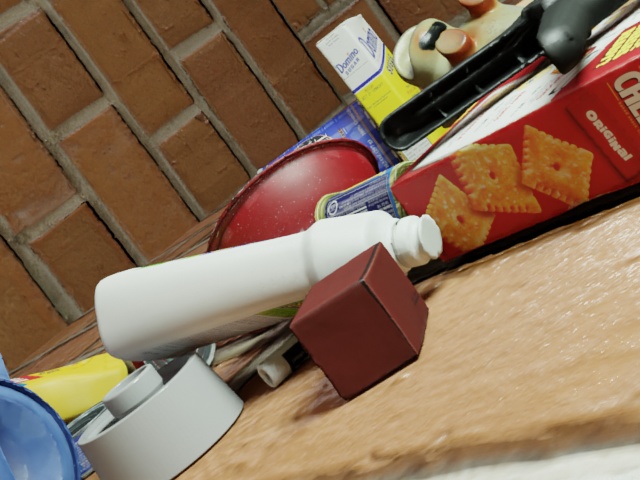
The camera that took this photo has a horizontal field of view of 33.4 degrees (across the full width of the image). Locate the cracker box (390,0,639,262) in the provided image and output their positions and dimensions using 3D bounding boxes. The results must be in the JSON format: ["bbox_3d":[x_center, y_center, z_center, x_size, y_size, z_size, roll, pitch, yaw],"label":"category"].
[{"bbox_3d":[0.167,-0.080,0.649,0.164,0.072,0.214,-43,11,-37],"label":"cracker box"}]

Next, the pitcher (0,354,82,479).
[{"bbox_3d":[-0.291,0.192,0.793,0.243,0.145,0.149,-34,10,41],"label":"pitcher"}]

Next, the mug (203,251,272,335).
[{"bbox_3d":[-0.045,0.022,0.932,0.117,0.081,0.093,-33,8,23],"label":"mug"}]

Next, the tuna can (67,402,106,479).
[{"bbox_3d":[-0.197,0.170,0.895,0.086,0.034,0.086,-36,7,5],"label":"tuna can"}]

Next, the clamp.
[{"bbox_3d":[0.144,-0.130,0.635,0.209,0.036,0.165,-39,10,-24],"label":"clamp"}]

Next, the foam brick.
[{"bbox_3d":[0.024,0.044,0.598,0.051,0.053,0.078,-34,6,17],"label":"foam brick"}]

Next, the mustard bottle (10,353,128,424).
[{"bbox_3d":[-0.271,0.150,0.962,0.191,0.058,0.096,-12,1,-23],"label":"mustard bottle"}]

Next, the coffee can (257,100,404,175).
[{"bbox_3d":[0.016,-0.075,1.183,0.140,0.103,0.103,-35,7,7],"label":"coffee can"}]

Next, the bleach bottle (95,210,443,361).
[{"bbox_3d":[-0.030,0.027,0.716,0.251,0.068,0.102,-16,-8,32],"label":"bleach bottle"}]

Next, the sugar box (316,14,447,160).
[{"bbox_3d":[0.074,-0.155,1.126,0.048,0.176,0.093,-34,7,21],"label":"sugar box"}]

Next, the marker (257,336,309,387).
[{"bbox_3d":[0.007,0.056,0.730,0.121,0.020,0.020,-39,8,-23],"label":"marker"}]

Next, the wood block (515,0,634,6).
[{"bbox_3d":[0.243,-0.201,0.981,0.207,0.090,0.090,-30,10,40],"label":"wood block"}]

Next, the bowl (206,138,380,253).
[{"bbox_3d":[-0.005,0.001,0.820,0.162,0.055,0.162,-28,-33,-20],"label":"bowl"}]

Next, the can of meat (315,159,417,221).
[{"bbox_3d":[0.062,-0.023,0.750,0.101,0.057,0.084,-16,-6,-40],"label":"can of meat"}]

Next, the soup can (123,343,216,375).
[{"bbox_3d":[-0.141,0.097,0.968,0.068,0.068,0.102,-39,7,-22],"label":"soup can"}]
